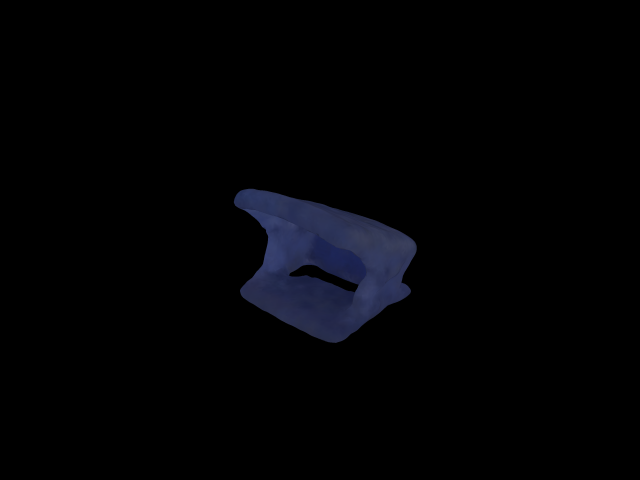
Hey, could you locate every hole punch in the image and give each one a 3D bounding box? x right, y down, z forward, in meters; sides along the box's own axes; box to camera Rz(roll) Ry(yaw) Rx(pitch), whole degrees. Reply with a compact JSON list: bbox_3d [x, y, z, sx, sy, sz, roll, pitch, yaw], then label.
[{"bbox_3d":[0.004,0.001,0.400,0.108,0.091,0.101,21,33,36],"label":"hole punch"}]
